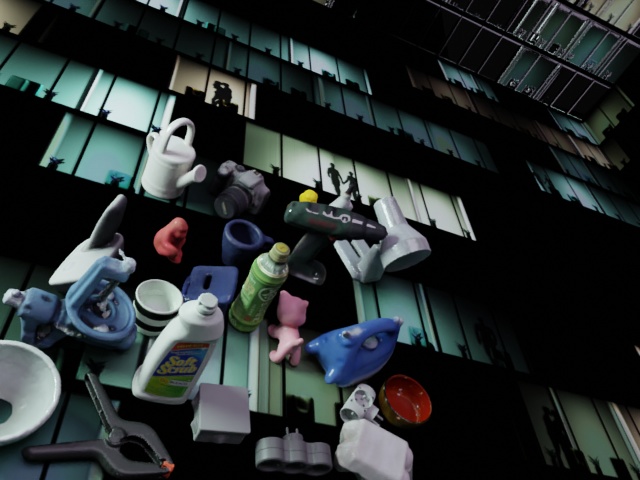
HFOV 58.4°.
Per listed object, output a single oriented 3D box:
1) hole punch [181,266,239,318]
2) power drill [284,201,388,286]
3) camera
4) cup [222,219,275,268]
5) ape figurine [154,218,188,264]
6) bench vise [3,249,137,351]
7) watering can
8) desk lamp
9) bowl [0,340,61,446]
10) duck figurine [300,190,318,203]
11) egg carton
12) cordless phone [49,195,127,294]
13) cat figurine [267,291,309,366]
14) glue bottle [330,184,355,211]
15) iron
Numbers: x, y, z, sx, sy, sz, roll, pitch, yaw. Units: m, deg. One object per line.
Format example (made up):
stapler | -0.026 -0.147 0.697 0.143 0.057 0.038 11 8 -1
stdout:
hole punch | -0.222 0.100 1.144 0.101 0.091 0.108 20 38 -14
power drill | 0.012 0.005 1.318 0.230 0.208 0.075 22 38 -13
camera | -0.207 -0.120 1.396 0.143 0.100 0.137 35 37 5
cup | -0.168 0.018 1.272 0.118 0.095 0.091 10 42 -26
ape figurine | -0.306 -0.008 1.207 0.076 0.092 0.078 36 37 7
bench vise | -0.385 0.104 0.920 0.208 0.219 0.121 -1 47 -35
watering can | -0.331 -0.192 1.314 0.173 0.194 0.101 30 37 -2
desk lamp | 0.153 0.012 1.403 0.118 0.213 0.203 -4 49 -37
bowl | -0.470 0.234 0.833 0.168 0.074 0.167 19 39 -16
duck figurine | -0.040 -0.090 1.491 0.077 0.086 0.105 36 37 7
egg carton | 0.099 0.399 1.048 0.150 0.069 0.107 29 37 -4
cordless phone | -0.410 0.009 1.039 0.094 0.185 0.147 24 37 -9
cat figurine | -0.057 0.171 1.157 0.067 0.117 0.127 10 42 -25
glue bottle | 0.048 -0.077 1.465 0.078 0.173 0.037 5 44 -30
iron | 0.102 0.208 1.206 0.259 0.141 0.118 -11 54 -42
